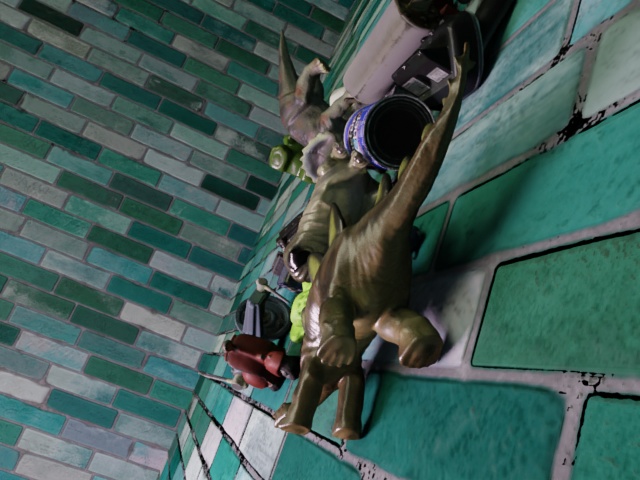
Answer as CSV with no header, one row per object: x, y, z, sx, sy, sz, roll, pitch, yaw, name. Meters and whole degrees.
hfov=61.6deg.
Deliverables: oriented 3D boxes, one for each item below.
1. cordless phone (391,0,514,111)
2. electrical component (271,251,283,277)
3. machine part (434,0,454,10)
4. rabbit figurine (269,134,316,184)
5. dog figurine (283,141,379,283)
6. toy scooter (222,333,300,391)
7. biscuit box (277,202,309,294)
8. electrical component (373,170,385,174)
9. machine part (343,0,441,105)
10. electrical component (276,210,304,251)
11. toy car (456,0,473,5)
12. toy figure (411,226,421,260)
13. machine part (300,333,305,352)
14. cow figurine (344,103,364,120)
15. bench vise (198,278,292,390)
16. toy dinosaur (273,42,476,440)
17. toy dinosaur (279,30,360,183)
0.191,-0.272,0.712,0.184,0.089,0.146,-56,9,-7,cordless phone
-0.070,0.066,1.211,0.119,0.075,0.047,-125,59,-82,electrical component
0.155,-0.342,0.965,0.201,0.087,0.201,122,167,-45,machine part
-0.019,-0.227,1.224,0.159,0.121,0.170,-38,-28,-73,rabbit figurine
0.007,-0.037,0.799,0.190,0.121,0.172,-48,10,2,dog figurine
-0.114,0.213,0.950,0.184,0.135,0.075,133,157,-64,toy scooter
-0.021,0.010,1.116,0.063,0.059,0.202,-18,49,67,biscuit box
0.111,-0.165,0.923,0.078,0.045,0.102,-10,55,43,electrical component
0.105,-0.285,0.812,0.243,0.079,0.079,-48,20,54,machine part
-0.043,-0.018,1.223,0.115,0.058,0.134,-47,11,0,electrical component
0.233,-0.416,0.741,0.103,0.109,0.161,12,66,57,toy car
0.070,0.023,0.677,0.154,0.058,0.064,-49,59,53,toy figure
0.012,0.136,0.764,0.139,0.039,0.084,130,155,-52,machine part
0.073,-0.293,1.290,0.167,0.098,0.068,-35,22,35,cow figurine
-0.131,0.179,1.092,0.224,0.129,0.240,-51,-22,-42,bench vise
0.040,0.046,0.538,0.199,0.105,0.471,-96,29,-48,toy dinosaur
-0.013,-0.253,1.097,0.192,0.131,0.405,-47,59,11,toy dinosaur
